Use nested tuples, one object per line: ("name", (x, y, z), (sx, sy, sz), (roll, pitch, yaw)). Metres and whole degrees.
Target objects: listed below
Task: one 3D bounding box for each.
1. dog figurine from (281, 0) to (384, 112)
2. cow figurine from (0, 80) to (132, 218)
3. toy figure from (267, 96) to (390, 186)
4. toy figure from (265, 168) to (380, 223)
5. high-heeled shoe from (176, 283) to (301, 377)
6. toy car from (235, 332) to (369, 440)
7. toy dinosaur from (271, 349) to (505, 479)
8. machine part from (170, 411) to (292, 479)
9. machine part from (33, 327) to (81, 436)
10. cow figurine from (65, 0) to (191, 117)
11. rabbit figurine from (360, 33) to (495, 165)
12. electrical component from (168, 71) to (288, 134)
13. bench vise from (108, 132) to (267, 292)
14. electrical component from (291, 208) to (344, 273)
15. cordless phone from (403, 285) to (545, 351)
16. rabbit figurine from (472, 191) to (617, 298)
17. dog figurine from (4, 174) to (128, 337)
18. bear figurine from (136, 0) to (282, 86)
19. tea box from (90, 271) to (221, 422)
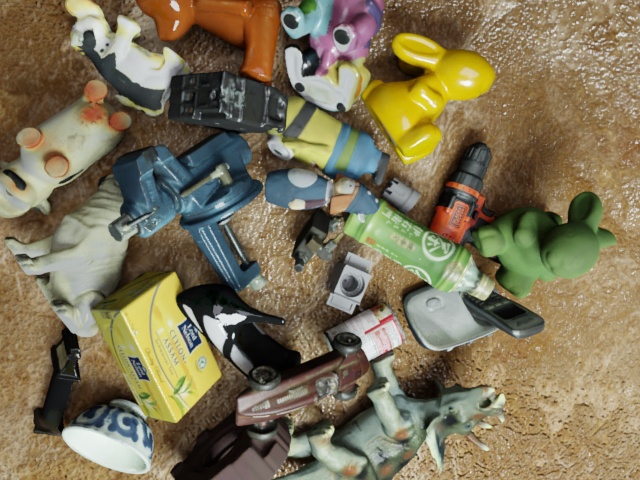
("dog figurine", (0.046, -0.308, 0.736), (0.109, 0.191, 0.219), (22, 59, 18))
("cow figurine", (-0.333, -0.104, 0.672), (0.085, 0.127, 0.195), (47, 70, -12))
("toy figure", (0.011, -0.135, 0.753), (0.180, 0.082, 0.089), (18, 72, -6))
("toy figure", (0.004, -0.062, 0.721), (0.155, 0.057, 0.064), (7, 75, 6))
("high-heeled shoe", (-0.106, 0.156, 0.727), (0.145, 0.086, 0.248), (8, 132, 12))
("toy car", (-0.015, 0.184, 0.677), (0.202, 0.053, 0.089), (-13, 119, -40))
("toy dinosaur", (0.067, 0.303, 0.782), (0.405, 0.131, 0.192), (-32, 100, -2))
("machine part", (-0.119, 0.288, 0.711), (0.179, 0.179, 0.056), (-37, 99, -7))
("machine part", (-0.343, 0.188, 0.709), (0.039, 0.084, 0.138), (12, 102, -41))
("cow figurine", (-0.263, -0.237, 0.696), (0.167, 0.068, 0.098), (32, 93, -11))
("rabbit figurine", (0.155, -0.209, 0.760), (0.173, 0.122, 0.162), (-30, 77, 12))
("electrical component", (-0.125, -0.173, 0.691), (0.115, 0.134, 0.058), (5, 93, -49))
("bench vise", (-0.145, -0.021, 0.685), (0.240, 0.129, 0.224), (64, 37, -23))
("electrical component", (-0.002, -0.002, 0.754), (0.045, 0.102, 0.078), (28, 113, -10))
("cordless phone", (0.214, 0.117, 0.760), (0.147, 0.184, 0.088), (-17, 102, -11))
("rabbit figurine", (0.317, 0.012, 0.721), (0.159, 0.170, 0.121), (-26, 100, -5))
("dog figurine", (-0.275, 0.015, 0.702), (0.190, 0.121, 0.172), (-35, 135, -25))
("bear figurine", (-0.150, -0.276, 0.690), (0.196, 0.120, 0.131), (7, 96, -11))
("tea box", (-0.207, 0.135, 0.693), (0.098, 0.068, 0.169), (-45, 122, -47))
